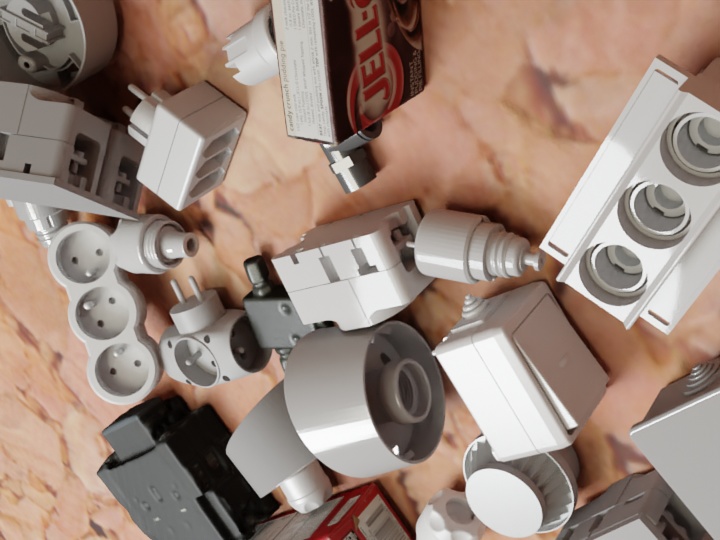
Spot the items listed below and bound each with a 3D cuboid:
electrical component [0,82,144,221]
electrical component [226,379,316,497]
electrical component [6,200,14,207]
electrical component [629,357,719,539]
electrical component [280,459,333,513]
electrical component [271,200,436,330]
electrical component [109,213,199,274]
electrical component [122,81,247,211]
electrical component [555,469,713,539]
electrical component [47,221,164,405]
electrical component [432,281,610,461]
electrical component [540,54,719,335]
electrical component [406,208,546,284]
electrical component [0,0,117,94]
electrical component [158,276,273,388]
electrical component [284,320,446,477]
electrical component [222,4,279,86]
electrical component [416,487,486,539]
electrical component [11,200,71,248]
[{"bbox_3d":[-0.250,-0.086,0.732,0.186,0.105,0.060,9,84,19],"label":"electrical component"},{"bbox_3d":[-0.041,0.111,0.734,0.064,0.099,0.099,43,133,15],"label":"electrical component"},{"bbox_3d":[-0.278,-0.078,0.828,0.035,0.035,0.061,-1,119,36],"label":"electrical component"},{"bbox_3d":[0.210,0.092,0.574,0.099,0.048,0.100,50,134,-1],"label":"electrical component"},{"bbox_3d":[-0.048,0.149,0.804,0.035,0.035,0.061,-23,100,42],"label":"electrical component"},{"bbox_3d":[0.000,0.000,0.666,0.089,0.050,0.055,-13,109,40],"label":"electrical component"},{"bbox_3d":[-0.143,-0.018,0.763,0.062,0.043,0.043,3,118,33],"label":"electrical component"},{"bbox_3d":[-0.124,-0.091,0.701,0.077,0.047,0.065,37,132,11],"label":"electrical component"},{"bbox_3d":[0.196,0.199,0.642,0.150,0.062,0.089,48,134,1],"label":"electrical component"},{"bbox_3d":[-0.188,0.030,0.814,0.052,0.074,0.138,-19,92,-2],"label":"electrical component"},{"bbox_3d":[0.093,0.052,0.624,0.061,0.062,0.096,-23,102,42],"label":"electrical component"},{"bbox_3d":[0.152,-0.038,0.525,0.079,0.063,0.121,36,132,12],"label":"electrical component"},{"bbox_3d":[0.068,-0.012,0.618,0.078,0.040,0.040,11,123,30],"label":"electrical component"},{"bbox_3d":[-0.212,-0.164,0.706,0.099,0.064,0.099,17,123,27],"label":"electrical component"},{"bbox_3d":[-0.113,0.041,0.776,0.077,0.044,0.079,-10,111,39],"label":"electrical component"},{"bbox_3d":[0.008,0.080,0.679,0.064,0.099,0.099,-16,107,34],"label":"electrical component"},{"bbox_3d":[-0.054,-0.132,0.632,0.046,0.040,0.040,-16,107,46],"label":"electrical component"},{"bbox_3d":[0.059,0.183,0.743,0.043,0.043,0.062,35,133,13],"label":"electrical component"},{"bbox_3d":[-0.240,-0.046,0.817,0.040,0.040,0.078,2,118,35],"label":"electrical component"}]
